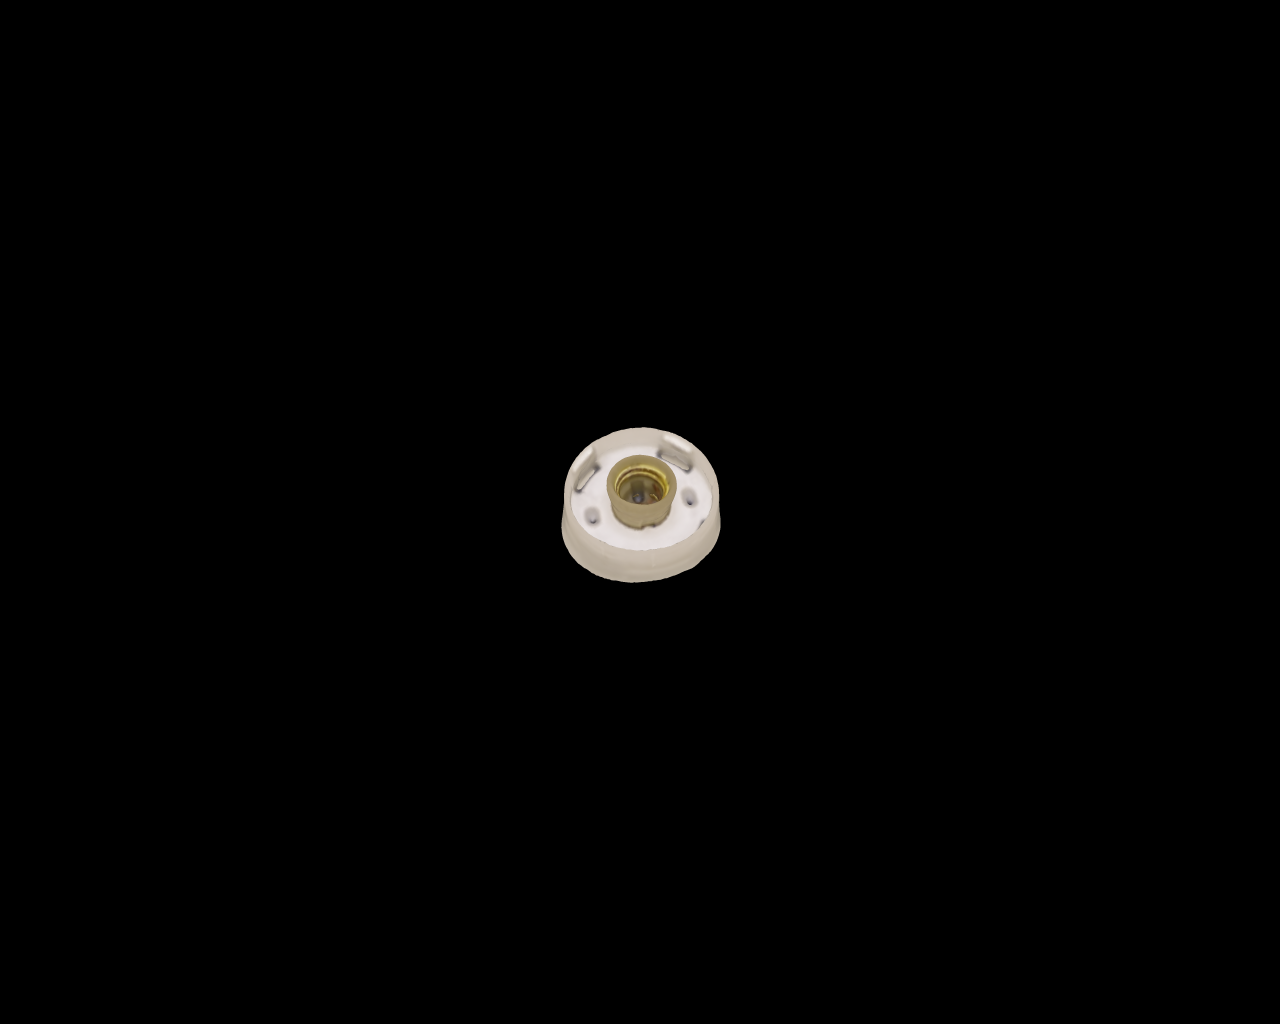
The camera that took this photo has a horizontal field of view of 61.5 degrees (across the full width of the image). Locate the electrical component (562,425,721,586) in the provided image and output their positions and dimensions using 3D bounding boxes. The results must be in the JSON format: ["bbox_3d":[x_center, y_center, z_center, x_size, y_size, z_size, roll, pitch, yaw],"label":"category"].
[{"bbox_3d":[0.001,-0.003,0.650,0.099,0.099,0.064,0,-32,0],"label":"electrical component"}]
